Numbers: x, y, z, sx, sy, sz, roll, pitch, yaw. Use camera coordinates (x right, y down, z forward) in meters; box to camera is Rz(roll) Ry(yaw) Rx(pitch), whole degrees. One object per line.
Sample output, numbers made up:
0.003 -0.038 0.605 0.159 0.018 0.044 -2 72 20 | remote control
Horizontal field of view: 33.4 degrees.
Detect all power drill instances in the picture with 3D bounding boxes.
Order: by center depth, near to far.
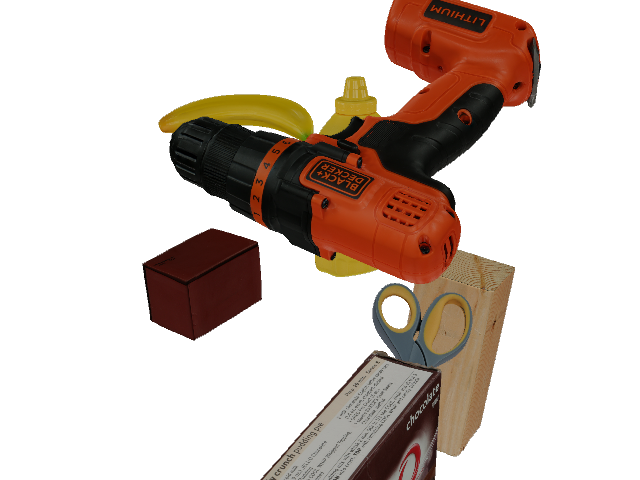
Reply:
0.028 -0.070 0.624 0.185 0.187 0.057 25 -32 25 | power drill

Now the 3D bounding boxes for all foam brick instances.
-0.091 0.032 0.828 0.053 0.051 0.078 18 34 38 | foam brick

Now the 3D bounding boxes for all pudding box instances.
0.012 0.114 0.457 0.039 0.090 0.113 16 35 24 | pudding box

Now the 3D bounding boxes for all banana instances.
-0.089 -0.144 1.244 0.198 0.037 0.069 8 41 17 | banana

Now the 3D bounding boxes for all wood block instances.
0.147 0.124 1.207 0.090 0.206 0.090 17 23 21 | wood block

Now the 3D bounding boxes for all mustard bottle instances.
0.036 -0.066 1.055 0.096 0.192 0.058 -15 21 -35 | mustard bottle

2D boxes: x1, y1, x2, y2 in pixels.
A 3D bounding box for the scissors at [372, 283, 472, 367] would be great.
0.062 0.108 0.885 0.096 0.201 0.016 29 -37 11 | scissors
